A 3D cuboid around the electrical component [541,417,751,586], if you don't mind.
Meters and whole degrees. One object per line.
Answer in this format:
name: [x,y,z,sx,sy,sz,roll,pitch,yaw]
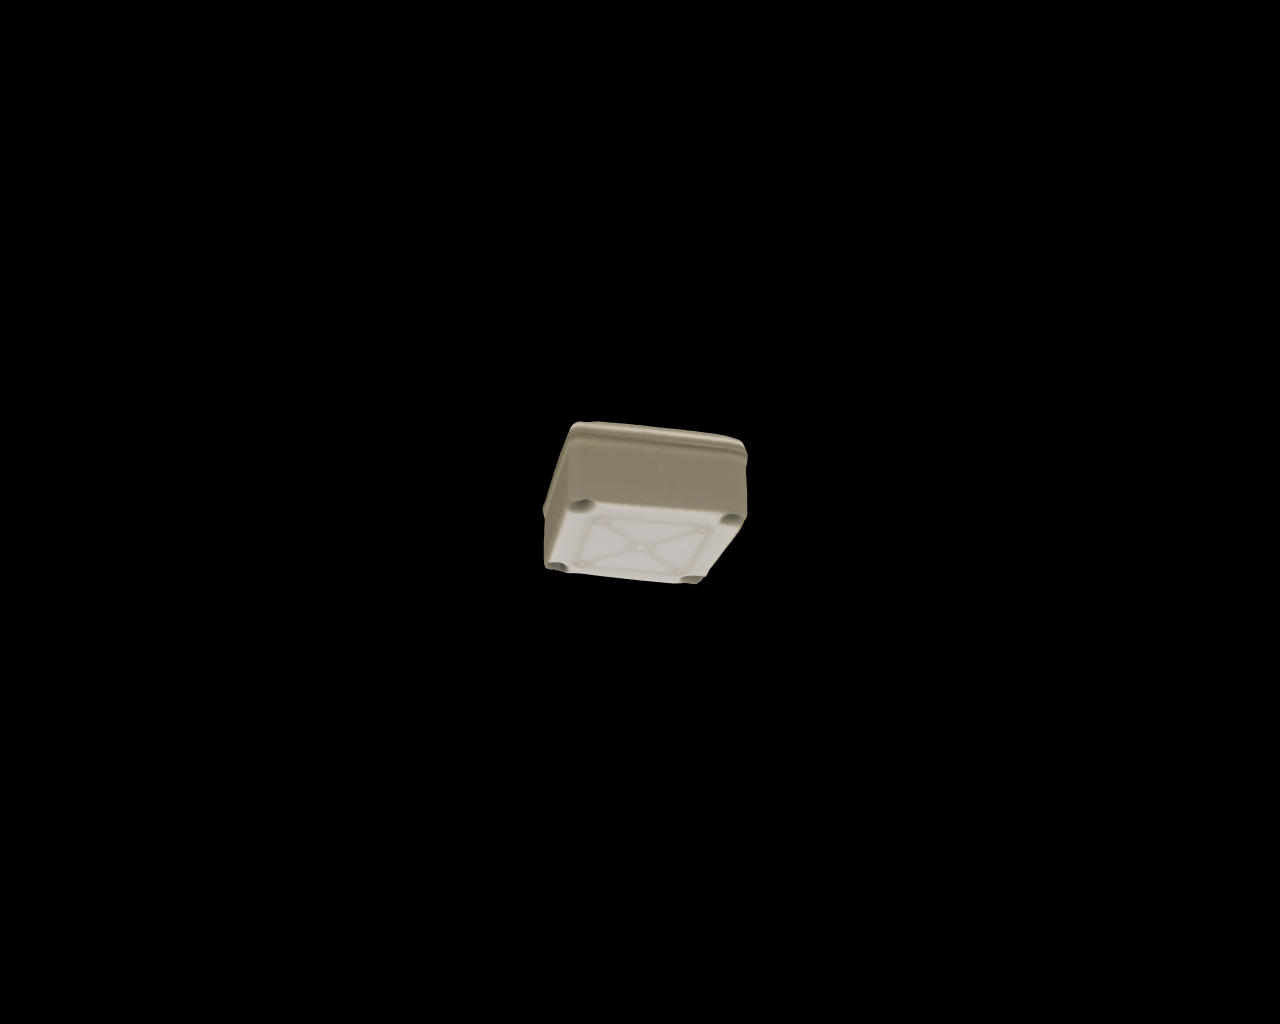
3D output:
electrical component: [0.001,-0.003,0.650,0.109,0.056,0.108,6,-28,-12]
